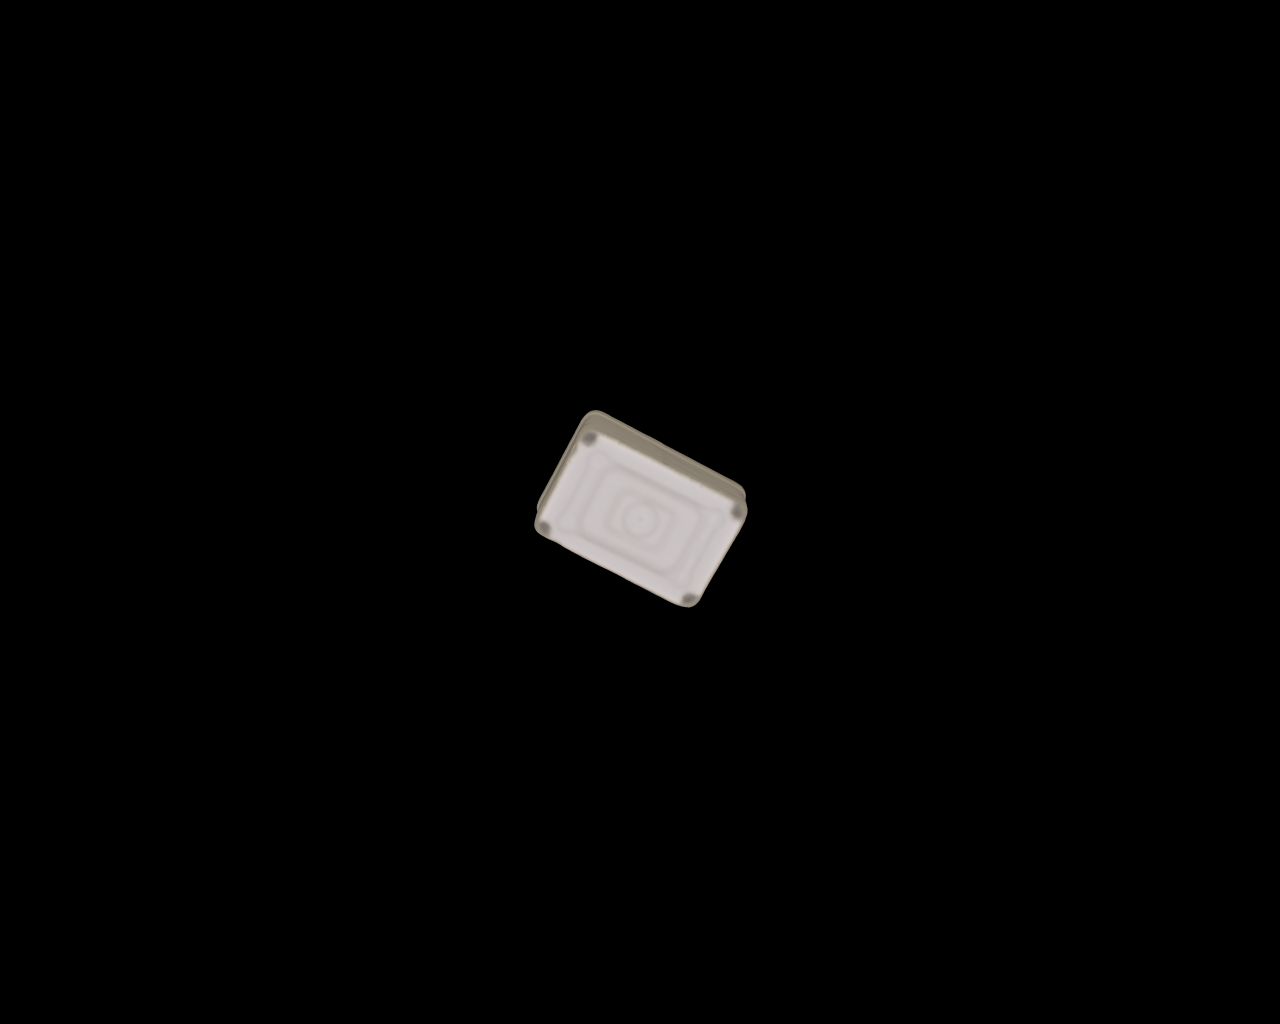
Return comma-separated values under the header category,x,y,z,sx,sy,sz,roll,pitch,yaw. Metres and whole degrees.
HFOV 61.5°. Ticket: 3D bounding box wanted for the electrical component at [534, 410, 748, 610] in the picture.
category,x,y,z,sx,sy,sz,roll,pitch,yaw
electrical component,0.001,-0.003,0.650,0.113,0.078,0.057,27,14,-7
